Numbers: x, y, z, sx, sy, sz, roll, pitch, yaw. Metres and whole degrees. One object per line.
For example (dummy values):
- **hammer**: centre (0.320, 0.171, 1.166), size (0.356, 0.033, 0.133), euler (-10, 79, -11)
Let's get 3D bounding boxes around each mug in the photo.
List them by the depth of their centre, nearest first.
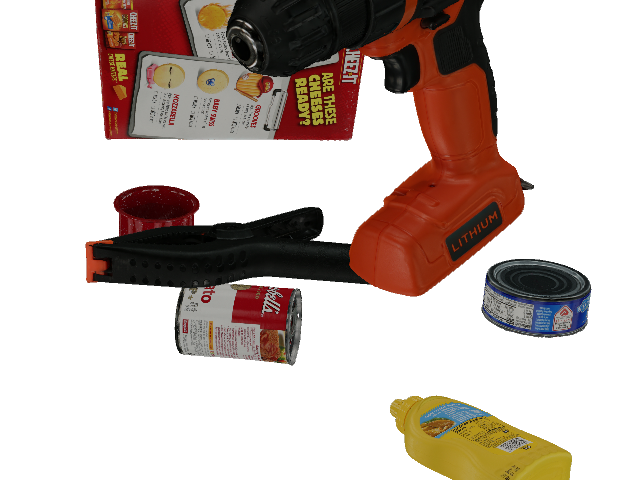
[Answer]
- **mug**: centre (-0.189, -0.010, 1.188), size (0.093, 0.081, 0.117), euler (-18, 35, -37)

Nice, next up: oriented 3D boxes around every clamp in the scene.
- **clamp**: centre (-0.053, 0.009, 0.736), size (0.209, 0.036, 0.165), euler (-6, 14, -29)

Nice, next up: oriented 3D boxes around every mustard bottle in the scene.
- **mustard bottle**: centre (0.138, 0.195, 1.027), size (0.096, 0.058, 0.192), euler (-15, 24, -38)

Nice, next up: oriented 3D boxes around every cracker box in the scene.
- **cracker box**: centre (-0.074, -0.163, 0.878), size (0.213, 0.072, 0.164), euler (-1, -42, -8)

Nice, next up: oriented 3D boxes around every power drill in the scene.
- **power drill**: centre (0.041, -0.068, 0.516), size (0.184, 0.187, 0.057), euler (-35, 43, -31)

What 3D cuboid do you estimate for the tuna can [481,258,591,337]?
- **tuna can**: centre (0.175, 0.045, 0.867), size (0.086, 0.034, 0.086), euler (2, 21, -1)

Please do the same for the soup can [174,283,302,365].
- **soup can**: centre (-0.071, 0.073, 0.947), size (0.102, 0.068, 0.068), euler (4, 1, 8)
